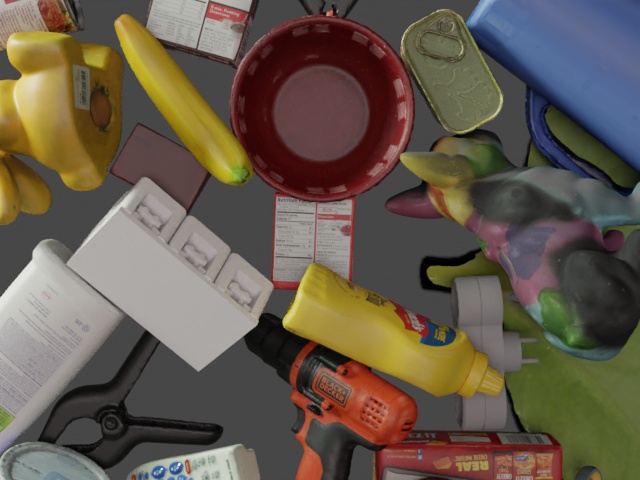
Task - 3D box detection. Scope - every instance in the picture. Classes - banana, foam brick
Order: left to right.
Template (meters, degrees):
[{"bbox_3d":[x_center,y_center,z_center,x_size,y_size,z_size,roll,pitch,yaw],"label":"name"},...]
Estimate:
[{"bbox_3d":[-0.138,-0.063,0.947,0.078,0.051,0.053,30,91,-3],"label":"foam brick"},{"bbox_3d":[-0.110,-0.111,0.907,0.037,0.070,0.198,-33,69,-18],"label":"banana"}]

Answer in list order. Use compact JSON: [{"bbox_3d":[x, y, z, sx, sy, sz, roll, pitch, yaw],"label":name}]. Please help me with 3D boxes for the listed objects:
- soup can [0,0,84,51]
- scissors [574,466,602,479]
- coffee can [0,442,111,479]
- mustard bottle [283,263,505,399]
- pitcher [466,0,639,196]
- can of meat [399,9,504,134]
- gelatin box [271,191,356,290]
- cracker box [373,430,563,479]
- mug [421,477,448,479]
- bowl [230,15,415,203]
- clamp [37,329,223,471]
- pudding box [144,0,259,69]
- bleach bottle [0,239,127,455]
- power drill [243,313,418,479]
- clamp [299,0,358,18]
[{"bbox_3d":[-0.265,-0.202,0.930,0.102,0.068,0.068,-16,93,0],"label":"soup can"},{"bbox_3d":[0.216,0.279,0.921,0.201,0.016,0.096,-46,122,-39],"label":"scissors"},{"bbox_3d":[-0.250,0.261,0.920,0.103,0.102,0.140,26,106,-2],"label":"coffee can"},{"bbox_3d":[0.066,0.085,0.904,0.191,0.096,0.058,25,101,0],"label":"mustard bottle"},{"bbox_3d":[0.244,-0.146,0.920,0.243,0.145,0.149,35,77,1],"label":"pitcher"},{"bbox_3d":[0.111,-0.145,0.929,0.057,0.084,0.102,-29,96,4],"label":"can of meat"},{"bbox_3d":[-0.006,0.001,0.964,0.073,0.030,0.089,2,94,0],"label":"gelatin box"},{"bbox_3d":[0.129,0.280,0.960,0.164,0.072,0.214,0,94,0],"label":"cracker box"},{"bbox_3d":[0.087,0.240,0.879,0.117,0.081,0.093,25,94,-1],"label":"mug"},{"bbox_3d":[0.002,-0.114,0.945,0.162,0.055,0.162,0,93,-1],"label":"bowl"},{"bbox_3d":[-0.184,0.149,0.963,0.171,0.039,0.120,-18,90,0],"label":"clamp"},{"bbox_3d":[-0.101,-0.218,0.947,0.090,0.039,0.113,16,90,0],"label":"pudding box"},{"bbox_3d":[-0.288,0.123,0.949,0.102,0.068,0.251,43,94,-2],"label":"bleach bottle"},{"bbox_3d":[-0.022,0.176,0.936,0.185,0.057,0.188,29,104,32],"label":"power drill"},{"bbox_3d":[-0.002,-0.291,0.945,0.164,0.036,0.210,7,93,-1],"label":"clamp"}]
